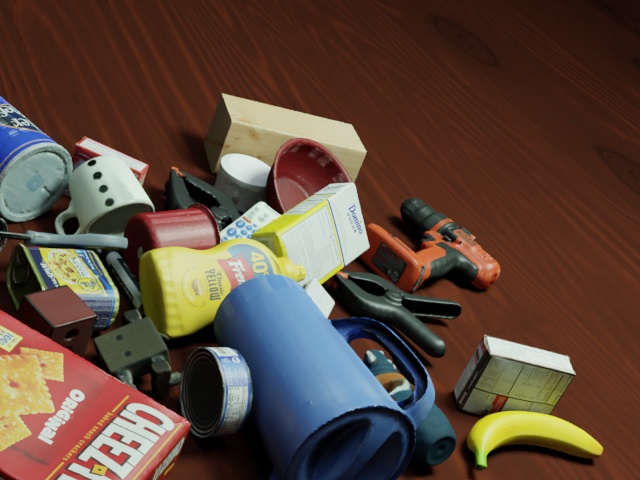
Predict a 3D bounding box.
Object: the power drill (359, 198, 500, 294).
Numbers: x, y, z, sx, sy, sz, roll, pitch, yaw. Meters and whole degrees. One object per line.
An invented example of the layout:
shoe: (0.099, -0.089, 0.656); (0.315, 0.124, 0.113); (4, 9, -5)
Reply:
power drill: (0.137, 0.007, 1.470); (0.187, 0.057, 0.185); (-10, 42, -46)

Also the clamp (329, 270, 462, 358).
clamp: (0.091, 0.087, 1.315); (0.171, 0.039, 0.120); (17, 23, 1)

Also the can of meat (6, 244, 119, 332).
can of meat: (-0.263, 0.050, 1.090); (0.083, 0.057, 0.102); (3, 34, -37)

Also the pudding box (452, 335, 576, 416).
pudding box: (0.222, 0.164, 1.225); (0.113, 0.090, 0.039); (14, 30, -16)

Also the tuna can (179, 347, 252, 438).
tuna can: (-0.100, 0.145, 1.017); (0.033, 0.086, 0.086); (4, 34, -35)

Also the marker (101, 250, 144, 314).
marker: (-0.218, 0.038, 1.185); (0.020, 0.020, 0.121); (-1, 37, -39)

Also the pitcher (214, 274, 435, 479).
pitcher: (-0.008, 0.136, 1.052); (0.149, 0.145, 0.243); (7, 29, -32)

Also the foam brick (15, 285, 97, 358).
foam brick: (-0.254, 0.091, 1.004); (0.051, 0.078, 0.052); (40, 33, 26)

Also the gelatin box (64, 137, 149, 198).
gelatin box: (-0.260, -0.073, 1.289); (0.089, 0.073, 0.030); (24, 28, 1)

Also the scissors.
scissors: (-0.277, -0.002, 1.111); (0.096, 0.016, 0.201); (-3, -7, 20)

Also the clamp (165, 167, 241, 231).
clamp: (-0.119, -0.019, 1.342); (0.164, 0.036, 0.210); (-4, 42, -44)

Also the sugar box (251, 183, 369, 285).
sugar box: (-0.009, 0.002, 1.303); (0.048, 0.093, 0.175); (-2, 20, 34)

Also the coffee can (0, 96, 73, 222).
coffee can: (-0.368, -0.101, 1.224); (0.140, 0.103, 0.102); (38, 31, 25)

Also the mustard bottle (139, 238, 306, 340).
mustard bottle: (-0.098, 0.048, 1.166); (0.191, 0.058, 0.096); (-8, 83, -34)

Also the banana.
banana: (0.231, 0.222, 1.193); (0.197, 0.037, 0.070); (1, 53, -34)

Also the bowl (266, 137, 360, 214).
bowl: (-0.020, -0.051, 1.410); (0.161, 0.055, 0.162); (26, 52, -39)

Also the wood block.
wood block: (-0.051, -0.131, 1.534); (0.205, 0.090, 0.091); (11, 30, -22)

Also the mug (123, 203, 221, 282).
mug: (-0.176, 0.006, 1.212); (0.081, 0.093, 0.117); (-7, 15, -37)

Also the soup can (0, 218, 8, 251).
soup can: (-0.385, -0.020, 1.107); (0.102, 0.069, 0.068); (33, 29, 19)

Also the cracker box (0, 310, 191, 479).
cracker box: (-0.240, 0.162, 0.896); (0.214, 0.072, 0.164); (28, 28, 7)
